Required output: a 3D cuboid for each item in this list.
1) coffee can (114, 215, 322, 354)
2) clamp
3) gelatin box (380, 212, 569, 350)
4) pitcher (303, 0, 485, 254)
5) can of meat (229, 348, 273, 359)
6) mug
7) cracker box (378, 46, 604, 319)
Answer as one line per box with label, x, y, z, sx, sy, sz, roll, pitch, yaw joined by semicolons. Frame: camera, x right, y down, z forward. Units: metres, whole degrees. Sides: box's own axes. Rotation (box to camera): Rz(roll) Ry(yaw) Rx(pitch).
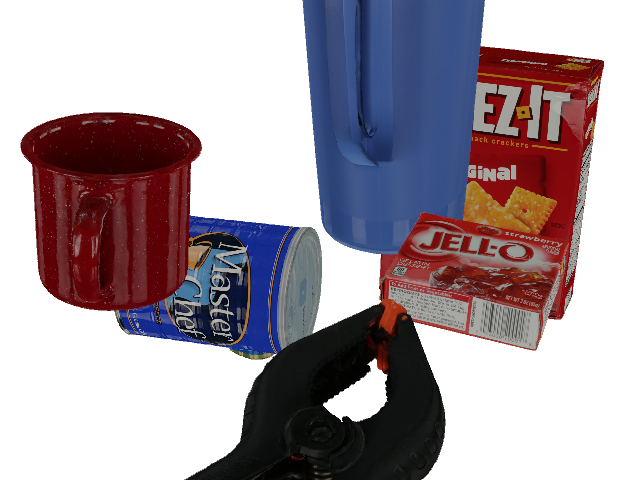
coffee can;-0.079;0.033;0.845;0.140;0.103;0.102;6;1;14
clamp;0.007;0.090;0.398;0.120;0.039;0.171;27;50;19
gelatin box;0.086;0.020;0.593;0.089;0.030;0.073;13;35;18
pitcher;0.047;-0.113;0.754;0.149;0.243;0.145;-13;28;-22
can of meat;-0.053;0.061;1.074;0.058;0.084;0.101;13;28;30
mug;-0.111;-0.010;0.563;0.093;0.081;0.117;3;26;-3
cracker box;0.139;-0.050;0.899;0.164;0.214;0.072;10;25;19
